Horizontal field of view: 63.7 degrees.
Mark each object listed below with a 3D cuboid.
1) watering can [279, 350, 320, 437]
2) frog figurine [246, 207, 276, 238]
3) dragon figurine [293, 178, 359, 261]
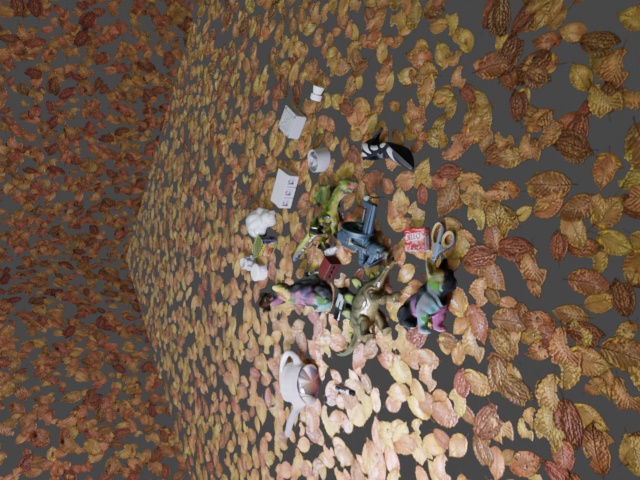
[{"bbox_3d":[-0.090,0.618,2.067,0.222,0.104,0.351,-17,74,52],"label":"watering can"},{"bbox_3d":[-0.268,-0.082,2.341,0.158,0.122,0.139,-26,49,63],"label":"frog figurine"},{"bbox_3d":[0.006,-0.100,1.988,0.403,0.121,0.249,-37,38,41],"label":"dragon figurine"}]
